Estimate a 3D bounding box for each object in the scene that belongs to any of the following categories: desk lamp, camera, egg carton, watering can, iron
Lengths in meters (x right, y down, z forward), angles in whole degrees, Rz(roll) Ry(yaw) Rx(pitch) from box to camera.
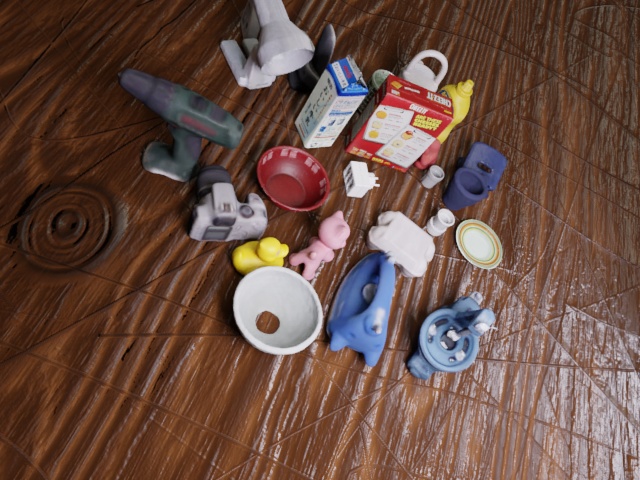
[{"bbox_3d":[-0.119,-0.428,1.254,0.118,0.213,0.203,-18,71,-32],"label":"desk lamp"},{"bbox_3d":[-0.179,-0.077,1.096,0.143,0.100,0.136,0,63,-26],"label":"camera"},{"bbox_3d":[0.176,0.008,1.239,0.150,0.069,0.107,37,53,-2],"label":"egg carton"},{"bbox_3d":[0.243,-0.385,1.417,0.101,0.193,0.173,-1,63,-26],"label":"watering can"},{"bbox_3d":[0.105,0.102,1.107,0.119,0.141,0.258,25,55,-11],"label":"iron"}]

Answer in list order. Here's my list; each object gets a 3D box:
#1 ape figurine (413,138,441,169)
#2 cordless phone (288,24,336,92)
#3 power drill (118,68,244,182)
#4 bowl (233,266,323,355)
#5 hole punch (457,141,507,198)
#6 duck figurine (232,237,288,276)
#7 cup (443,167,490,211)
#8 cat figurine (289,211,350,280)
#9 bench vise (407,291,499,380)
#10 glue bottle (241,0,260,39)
[{"bbox_3d":[0.259,-0.217,1.393,0.076,0.092,0.078,22,55,-13],"label":"ape figurine"},{"bbox_3d":[-0.007,-0.450,1.338,0.094,0.184,0.147,-3,64,-27],"label":"cordless phone"},{"bbox_3d":[-0.266,-0.203,1.058,0.230,0.208,0.075,16,57,-17],"label":"power drill"},{"bbox_3d":[-0.085,0.136,1.037,0.168,0.074,0.167,12,58,-20],"label":"bowl"},{"bbox_3d":[0.406,-0.176,1.441,0.109,0.091,0.101,28,54,-9],"label":"hole punch"},{"bbox_3d":[-0.109,0.025,1.081,0.105,0.086,0.077,1,62,-25],"label":"duck figurine"},{"bbox_3d":[0.348,-0.118,1.378,0.118,0.094,0.091,-23,74,-34],"label":"cup"},{"bbox_3d":[0.010,0.004,1.131,0.067,0.117,0.128,43,53,2],"label":"cat figurine"},{"bbox_3d":[0.266,0.157,1.105,0.121,0.219,0.207,29,54,-8],"label":"bench vise"},{"bbox_3d":[-0.144,-0.550,1.336,0.037,0.173,0.078,3,62,-24],"label":"glue bottle"}]
